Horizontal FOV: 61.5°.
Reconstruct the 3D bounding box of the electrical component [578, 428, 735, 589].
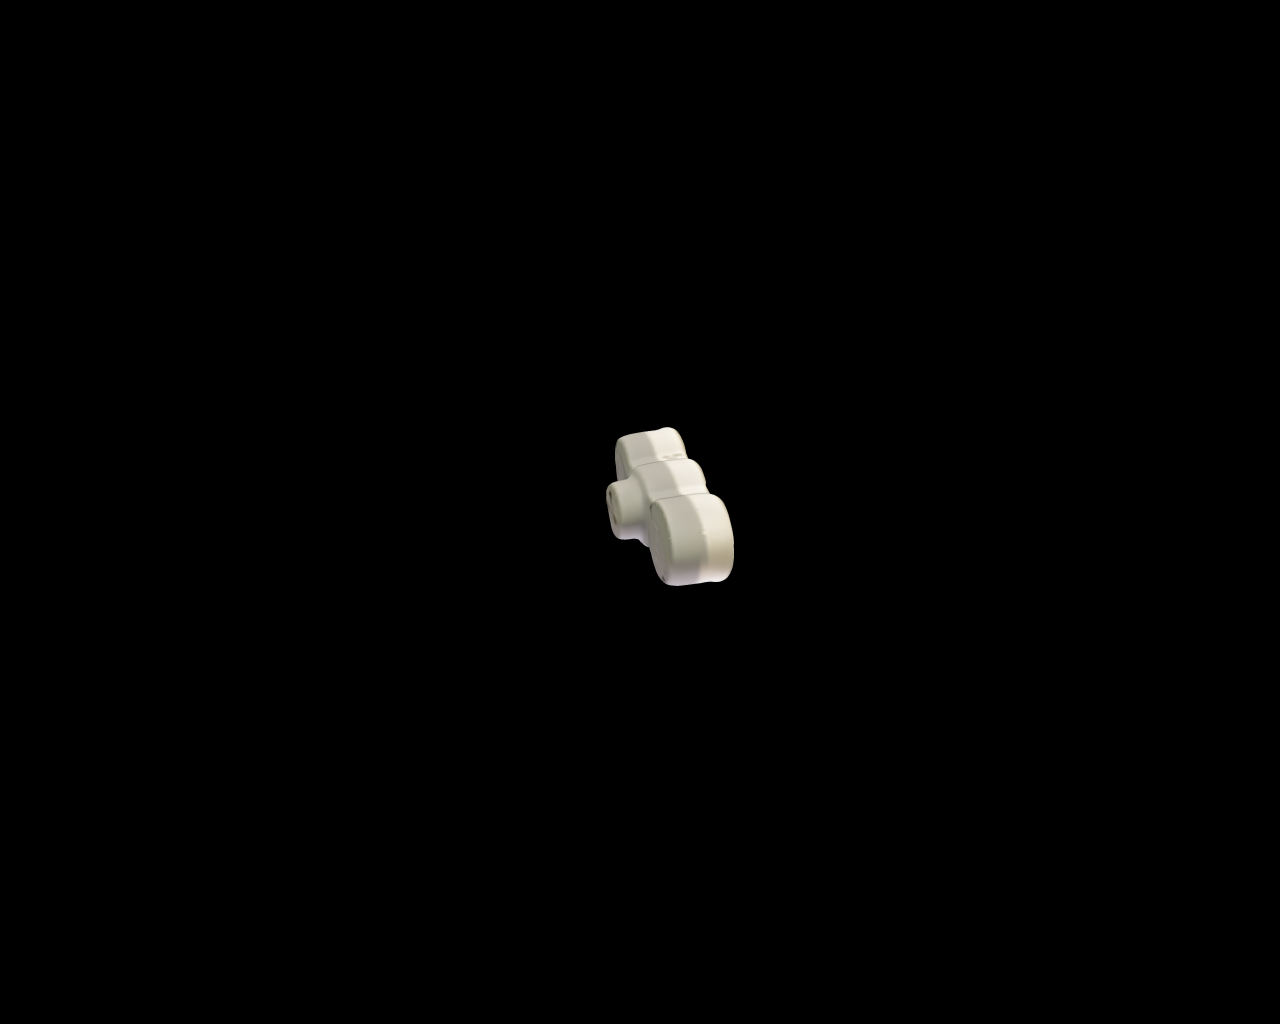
[{"bbox_3d":[0.001,-0.003,0.650,0.074,0.052,0.138,-8,31,-13],"label":"electrical component"}]
